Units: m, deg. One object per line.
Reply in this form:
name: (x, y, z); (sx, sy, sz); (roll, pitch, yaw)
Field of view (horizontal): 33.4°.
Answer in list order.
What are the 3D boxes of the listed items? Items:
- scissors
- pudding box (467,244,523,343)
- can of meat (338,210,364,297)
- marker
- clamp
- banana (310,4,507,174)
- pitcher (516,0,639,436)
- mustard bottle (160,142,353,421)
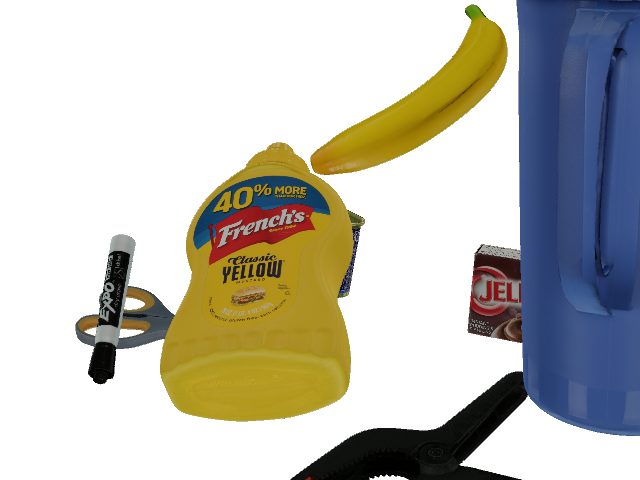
scissors: (-0.128, 0.073, 1.007); (0.201, 0.016, 0.096); (-1, 33, -8)
pudding box: (0.212, 0.058, 1.096); (0.114, 0.090, 0.039); (8, 22, 17)
can of meat: (-0.006, 0.005, 1.124); (0.057, 0.084, 0.102); (-4, 21, -37)
marker: (-0.155, 0.050, 0.794); (0.020, 0.121, 0.020); (2, -33, 1)
clamp: (0.080, 0.150, 0.720); (0.210, 0.036, 0.164); (-6, 28, -4)
banana: (0.079, -0.105, 0.790); (0.197, 0.037, 0.070); (-43, 34, -21)
pitcher: (0.164, -0.019, 0.576); (0.149, 0.243, 0.145); (-6, 18, -15)
mustard bottle: (-0.030, 0.010, 0.607); (0.096, 0.058, 0.191); (-7, 42, 11)
